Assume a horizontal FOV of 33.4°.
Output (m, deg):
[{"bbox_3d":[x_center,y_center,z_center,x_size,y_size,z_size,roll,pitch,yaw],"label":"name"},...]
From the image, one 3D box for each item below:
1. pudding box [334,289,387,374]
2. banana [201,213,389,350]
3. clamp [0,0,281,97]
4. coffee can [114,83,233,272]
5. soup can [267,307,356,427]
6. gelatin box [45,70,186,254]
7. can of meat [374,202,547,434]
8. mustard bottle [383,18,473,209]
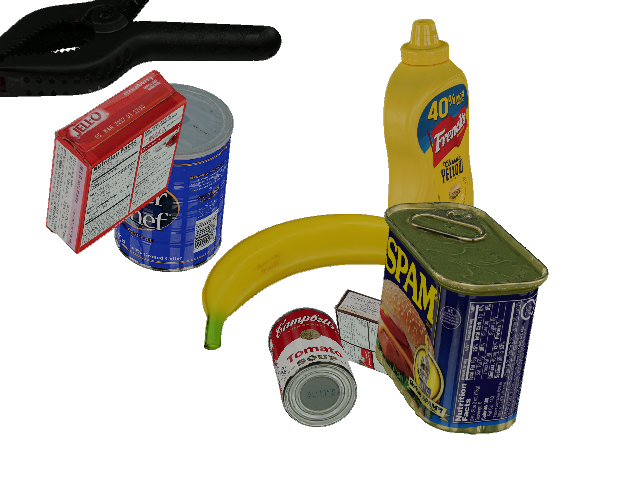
[{"bbox_3d":[0.076,0.114,1.249,0.114,0.090,0.039,16,46,24],"label":"pudding box"},{"bbox_3d":[-0.007,0.016,0.757,0.197,0.069,0.037,-21,-12,-22],"label":"banana"},{"bbox_3d":[-0.145,-0.146,0.774,0.209,0.036,0.165,-32,52,-31],"label":"clamp"},{"bbox_3d":[-0.135,-0.056,0.971,0.102,0.140,0.103,6,42,-5],"label":"coffee can"},{"bbox_3d":[-0.008,0.114,0.969,0.068,0.068,0.102,0,24,-10],"label":"soup can"},{"bbox_3d":[-0.115,-0.043,0.593,0.073,0.030,0.089,-41,-14,-34],"label":"gelatin box"},{"bbox_3d":[0.066,0.037,0.541,0.057,0.084,0.102,-3,24,-17],"label":"can of meat"},{"bbox_3d":[0.094,-0.097,0.934,0.058,0.192,0.096,16,31,39],"label":"mustard bottle"}]
